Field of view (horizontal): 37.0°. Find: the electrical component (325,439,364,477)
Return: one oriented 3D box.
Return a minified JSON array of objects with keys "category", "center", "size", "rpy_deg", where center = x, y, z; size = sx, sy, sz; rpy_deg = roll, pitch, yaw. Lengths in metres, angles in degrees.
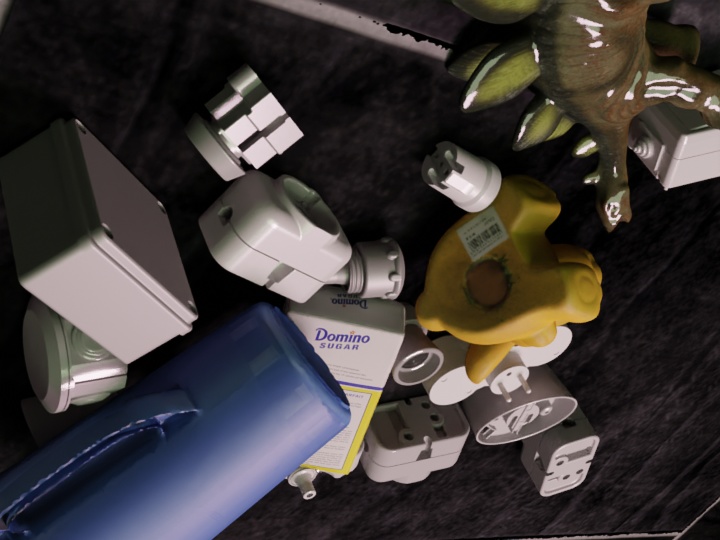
[{"category":"electrical component","center":[-0.017,0.153,0.965],"size":[0.043,0.043,0.062],"rpy_deg":[-4,134,-27]}]

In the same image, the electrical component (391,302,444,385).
[{"category":"electrical component","center":[0.038,0.060,0.883],"size":[0.045,0.055,0.045],"rpy_deg":[-16,140,-14]}]

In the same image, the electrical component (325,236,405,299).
[{"category":"electrical component","center":[0.000,0.000,0.805],"size":[0.062,0.048,0.048],"rpy_deg":[-4,136,-17]}]

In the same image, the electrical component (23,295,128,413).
[{"category":"electrical component","center":[-0.193,0.053,0.724],"size":[0.051,0.080,0.080],"rpy_deg":[-8,138,-31]}]

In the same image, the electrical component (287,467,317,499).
[{"category":"electrical component","center":[-0.055,0.174,0.952],"size":[0.035,0.061,0.035],"rpy_deg":[-16,140,-14]}]

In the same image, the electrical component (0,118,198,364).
[{"category":"electrical component","center":[-0.157,-0.017,0.644],"size":[0.056,0.108,0.108],"rpy_deg":[-30,141,7]}]

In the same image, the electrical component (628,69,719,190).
[{"category":"electrical component","center":[0.251,-0.108,0.816],"size":[0.096,0.061,0.061],"rpy_deg":[-14,139,-17]}]

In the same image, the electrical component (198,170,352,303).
[{"category":"electrical component","center":[-0.054,-0.025,0.737],"size":[0.059,0.053,0.095],"rpy_deg":[-43,139,18]}]

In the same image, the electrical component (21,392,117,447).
[{"category":"electrical component","center":[-0.212,0.103,0.799],"size":[0.065,0.044,0.044],"rpy_deg":[-23,141,-13]}]

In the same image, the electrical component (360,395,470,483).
[{"category":"electrical component","center":[0.047,0.158,0.999],"size":[0.095,0.053,0.059],"rpy_deg":[-8,137,-23]}]

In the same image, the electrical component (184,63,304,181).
[{"category":"electrical component","center":[-0.074,-0.088,0.664],"size":[0.055,0.048,0.066],"rpy_deg":[-39,141,2]}]

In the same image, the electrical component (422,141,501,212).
[{"category":"electrical component","center":[0.072,-0.068,0.776],"size":[0.046,0.040,0.040],"rpy_deg":[25,118,-38]}]

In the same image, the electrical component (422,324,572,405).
[{"category":"electrical component","center":[0.124,0.084,0.945],"size":[0.138,0.073,0.052],"rpy_deg":[-23,141,-6]}]

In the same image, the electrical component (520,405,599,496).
[{"category":"electrical component","center":[0.202,0.180,1.110],"size":[0.054,0.059,0.095],"rpy_deg":[-14,139,-17]}]

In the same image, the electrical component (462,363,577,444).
[{"category":"electrical component","center":[0.149,0.128,1.017],"size":[0.099,0.064,0.099],"rpy_deg":[-16,140,-14]}]
